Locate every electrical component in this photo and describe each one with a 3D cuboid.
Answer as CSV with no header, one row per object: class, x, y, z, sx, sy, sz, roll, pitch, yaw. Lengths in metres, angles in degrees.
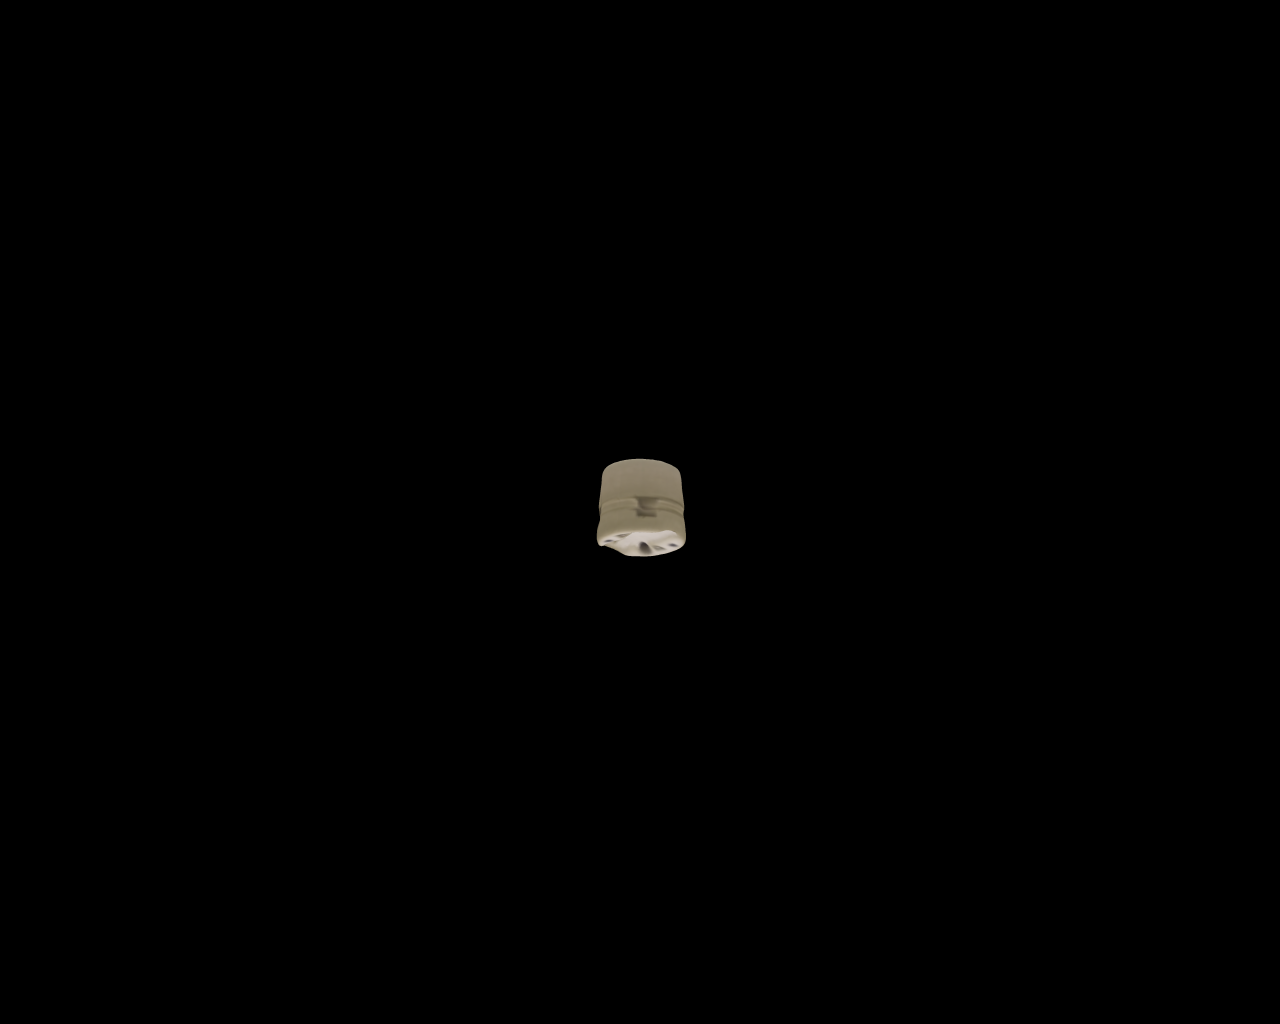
electrical component,0.001,-0.003,0.650,0.055,0.047,0.055,0,-20,0
